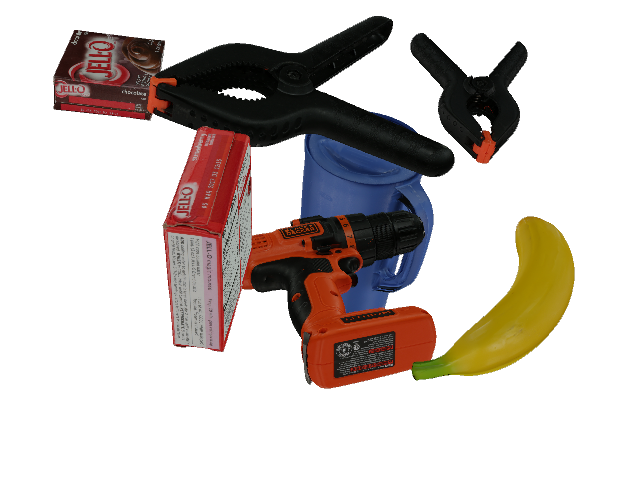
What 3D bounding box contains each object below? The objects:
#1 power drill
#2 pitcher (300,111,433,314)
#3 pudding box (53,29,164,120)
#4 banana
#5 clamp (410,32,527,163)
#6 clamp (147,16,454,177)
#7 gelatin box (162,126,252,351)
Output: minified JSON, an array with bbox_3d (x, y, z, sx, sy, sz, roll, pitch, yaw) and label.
[{"bbox_3d":[0.028,0.040,0.904,0.184,0.057,0.188,-13,32,-13],"label":"power drill"},{"bbox_3d":[0.043,-0.008,1.197,0.145,0.243,0.149,8,40,0],"label":"pitcher"},{"bbox_3d":[-0.196,-0.156,1.001,0.090,0.039,0.113,7,31,-6],"label":"pudding box"},{"bbox_3d":[0.131,0.033,0.703,0.070,0.037,0.197,13,34,28],"label":"banana"},{"bbox_3d":[0.143,-0.147,1.050,0.120,0.171,0.039,6,-44,5],"label":"clamp"},{"bbox_3d":[-0.014,-0.098,0.754,0.209,0.165,0.036,-9,-40,-22],"label":"clamp"},{"bbox_3d":[-0.056,0.000,0.537,0.030,0.089,0.073,7,46,5],"label":"gelatin box"}]
